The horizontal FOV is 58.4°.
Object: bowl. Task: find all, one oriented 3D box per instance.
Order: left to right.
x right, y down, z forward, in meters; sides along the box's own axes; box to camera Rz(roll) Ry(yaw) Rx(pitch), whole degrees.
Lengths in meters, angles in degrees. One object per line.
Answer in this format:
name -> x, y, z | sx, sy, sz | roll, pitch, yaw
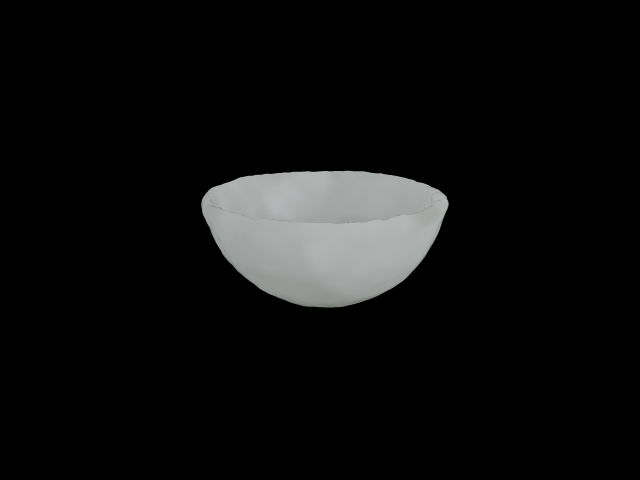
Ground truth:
bowl -> 0.004, 0.001, 0.400 | 0.167, 0.075, 0.167 | 0, 17, 0
